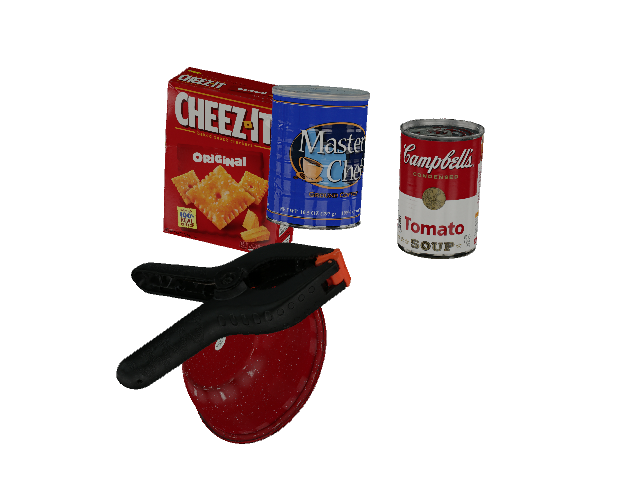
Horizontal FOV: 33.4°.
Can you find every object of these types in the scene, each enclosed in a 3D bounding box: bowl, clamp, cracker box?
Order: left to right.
[{"bbox_3d":[-0.065,0.048,0.743,0.172,0.120,0.039,-12,-47,17],"label":"clamp"},{"bbox_3d":[-0.114,-0.097,1.362,0.164,0.214,0.072,14,29,14],"label":"cracker box"},{"bbox_3d":[-0.074,0.099,0.967,0.162,0.162,0.055,0,-22,41],"label":"bowl"}]

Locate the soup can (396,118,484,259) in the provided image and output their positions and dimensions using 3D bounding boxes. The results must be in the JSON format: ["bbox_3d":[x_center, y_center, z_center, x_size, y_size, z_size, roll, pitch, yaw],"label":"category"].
[{"bbox_3d":[0.097,-0.043,0.874,0.068,0.102,0.068,1,19,0],"label":"soup can"}]

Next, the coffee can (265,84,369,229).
[{"bbox_3d":[-0.004,-0.090,1.129,0.103,0.140,0.103,3,12,-1],"label":"coffee can"}]
